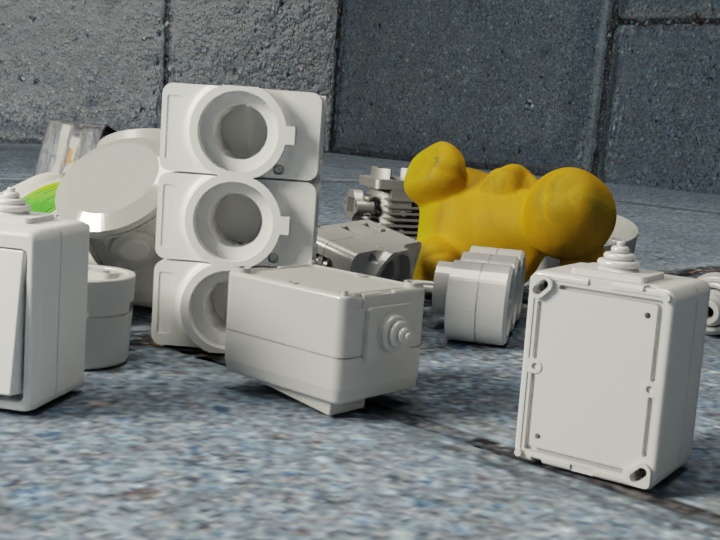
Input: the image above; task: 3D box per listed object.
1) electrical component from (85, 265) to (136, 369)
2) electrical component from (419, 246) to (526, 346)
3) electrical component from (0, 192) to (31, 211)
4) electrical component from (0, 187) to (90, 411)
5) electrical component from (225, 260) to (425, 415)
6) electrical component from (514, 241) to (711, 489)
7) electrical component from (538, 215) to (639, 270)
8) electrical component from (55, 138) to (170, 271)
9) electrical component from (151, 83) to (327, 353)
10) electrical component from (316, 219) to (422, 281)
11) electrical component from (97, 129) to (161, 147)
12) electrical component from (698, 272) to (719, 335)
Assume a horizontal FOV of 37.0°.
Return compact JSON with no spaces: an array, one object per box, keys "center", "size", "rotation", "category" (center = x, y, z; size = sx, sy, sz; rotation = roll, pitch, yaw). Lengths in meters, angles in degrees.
[{"center":[-0.148,0.024,0.573],"size":[0.055,0.047,0.055],"rotation":[4,8,-1],"category":"electrical component"},{"center":[0.070,0.013,0.734],"size":[0.074,0.052,0.138],"rotation":[6,9,13],"category":"electrical component"},{"center":[-0.197,-0.007,0.651],"size":[0.076,0.047,0.083],"rotation":[9,-21,23],"category":"electrical component"},{"center":[-0.165,0.011,0.489],"size":[0.062,0.096,0.061],"rotation":[6,9,11],"category":"electrical component"},{"center":[-0.014,0.033,0.530],"size":[0.096,0.061,0.062],"rotation":[11,11,40],"category":"electrical component"},{"center":[0.109,0.035,0.456],"size":[0.062,0.096,0.061],"rotation":[10,10,33],"category":"electrical component"},{"center":[0.203,-0.021,0.989],"size":[0.099,0.064,0.099],"rotation":[4,8,-1],"category":"electrical component"},{"center":[-0.148,-0.042,0.686],"size":[0.080,0.051,0.080],"rotation":[-8,50,9],"category":"electrical component"},{"center":[-0.070,-0.031,0.630],"size":[0.089,0.150,0.061],"rotation":[4,7,1],"category":"electrical component"},{"center":[0.000,0.000,0.756],"size":[0.056,0.050,0.089],"rotation":[25,20,29],"category":"electrical component"},{"center":[-0.156,-0.075,0.844],"size":[0.099,0.064,0.099],"rotation":[-5,-28,-3],"category":"electrical component"},{"center":[0.253,0.026,0.771],"size":[0.043,0.043,0.062],"rotation":[8,10,24],"category":"electrical component"}]
